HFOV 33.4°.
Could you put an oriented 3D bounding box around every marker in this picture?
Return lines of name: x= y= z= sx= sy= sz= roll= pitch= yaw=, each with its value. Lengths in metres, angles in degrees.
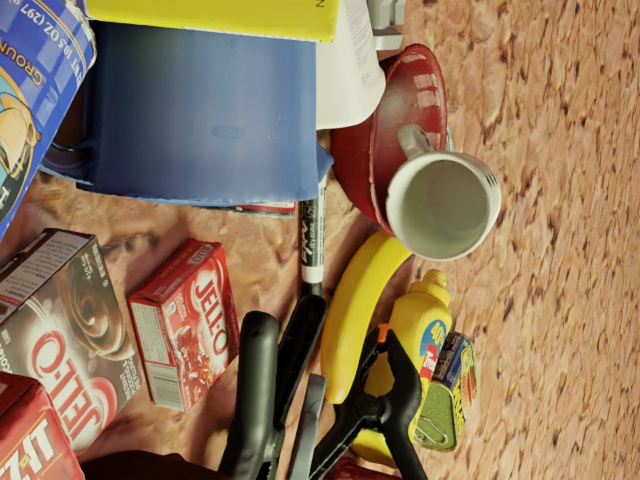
marker: x=-0.006 y=0.001 z=0.842 sx=0.020 sy=0.020 sz=0.121 roll=-27 pitch=122 yaw=-58

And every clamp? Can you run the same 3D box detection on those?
clamp: x=-0.047 y=0.137 z=0.762 sx=0.164 sy=0.036 sz=0.210 roll=25 pitch=81 yaw=-76
clamp: x=0.035 y=0.154 z=0.911 sx=0.039 sy=0.120 sz=0.171 roll=93 pitch=-2 yaw=-56

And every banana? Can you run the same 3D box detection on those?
banana: x=0.043 y=0.048 z=0.918 sx=0.069 sy=0.037 sz=0.197 roll=52 pitch=51 yaw=-22

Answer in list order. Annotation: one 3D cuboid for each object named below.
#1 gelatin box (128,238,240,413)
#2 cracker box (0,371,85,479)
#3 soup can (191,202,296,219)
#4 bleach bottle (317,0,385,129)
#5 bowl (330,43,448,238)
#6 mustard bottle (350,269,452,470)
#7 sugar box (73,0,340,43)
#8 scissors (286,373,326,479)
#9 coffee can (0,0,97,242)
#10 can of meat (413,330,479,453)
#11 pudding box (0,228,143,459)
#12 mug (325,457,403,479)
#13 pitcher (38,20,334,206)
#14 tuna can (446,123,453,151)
gelatin box: x=-0.084 y=0.055 z=0.691 sx=0.073 sy=0.030 sz=0.089 roll=-48 pitch=140 yaw=-48
cracker box: x=-0.159 y=0.138 z=0.422 sx=0.072 sy=0.164 sz=0.214 roll=-56 pitch=144 yaw=-44
soup can: x=-0.044 y=-0.068 z=0.689 sx=0.068 sy=0.069 sz=0.102 roll=-1 pitch=98 yaw=-63
bleach bottle: x=-0.008 y=-0.207 z=0.721 sx=0.102 sy=0.068 sz=0.251 roll=-67 pitch=151 yaw=-61
bowl: x=0.053 y=-0.084 z=0.890 sx=0.161 sy=0.055 sz=0.162 roll=-30 pitch=124 yaw=-57
mustard bottle: x=0.082 y=0.113 z=1.007 sx=0.096 sy=0.058 sz=0.191 roll=65 pitch=41 yaw=-57
sugar box: x=-0.076 y=-0.144 z=0.485 sx=0.048 sy=0.176 sz=0.093 roll=-103 pitch=-162 yaw=-81
scissors: x=-0.022 y=0.205 z=0.829 sx=0.096 sy=0.016 sz=0.202 roll=-82 pitch=-177 yaw=-85
coffee can: x=-0.164 y=-0.040 z=0.423 sx=0.102 sy=0.103 sz=0.140 roll=55 pitch=50 yaw=-54
can of meat: x=0.127 y=0.156 z=1.113 sx=0.083 sy=0.058 sz=0.102 roll=-56 pitch=145 yaw=-45
pudding box: x=-0.144 y=0.063 z=0.566 sx=0.089 sy=0.039 sz=0.113 roll=-52 pitch=141 yaw=-43
mug: x=0.048 y=0.242 z=0.954 sx=0.093 sy=0.082 sz=0.117 roll=-57 pitch=145 yaw=-39
pitcher: x=-0.071 y=-0.139 z=0.566 sx=0.149 sy=0.145 sz=0.243 roll=-22 pitch=114 yaw=-74
tuna can: x=0.093 y=-0.073 z=0.997 sx=0.086 sy=0.034 sz=0.086 roll=-30 pitch=124 yaw=-57
